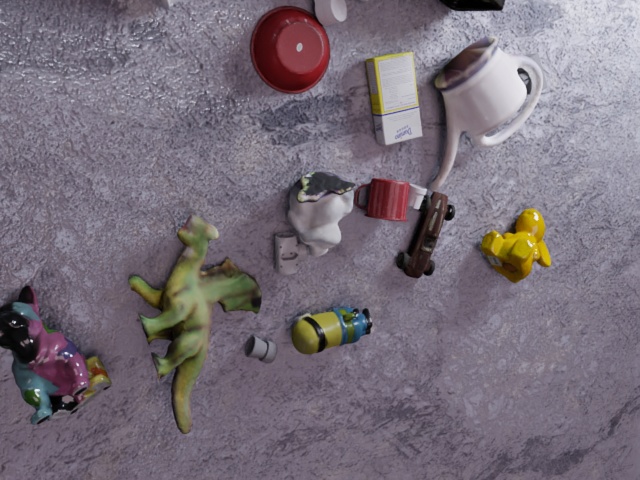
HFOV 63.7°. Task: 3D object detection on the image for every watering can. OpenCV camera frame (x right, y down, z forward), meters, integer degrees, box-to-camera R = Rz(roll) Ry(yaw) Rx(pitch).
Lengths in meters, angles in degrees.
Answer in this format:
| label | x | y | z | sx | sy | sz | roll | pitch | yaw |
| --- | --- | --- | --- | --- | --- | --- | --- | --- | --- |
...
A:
| label | x | y | z | sx | sy | sz | roll | pitch | yaw |
| --- | --- | --- | --- | --- | --- | --- | --- | --- | --- |
| watering can | 0.324 | -0.280 | 1.104 | 0.347 | 0.221 | 0.105 | -42 | 23 | 1 |

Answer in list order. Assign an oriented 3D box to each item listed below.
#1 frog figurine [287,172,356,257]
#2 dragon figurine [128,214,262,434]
| label | x | y | z | sx | sy | sz | roll | pitch | yaw |
| --- | --- | --- | --- | --- | --- | --- | --- | --- | --- |
| frog figurine | 0.003 | -0.052 | 1.032 | 0.139 | 0.155 | 0.124 | -27 | 48 | -27 |
| dragon figurine | -0.217 | 0.148 | 0.986 | 0.245 | 0.404 | 0.123 | -22 | 21 | -25 |
